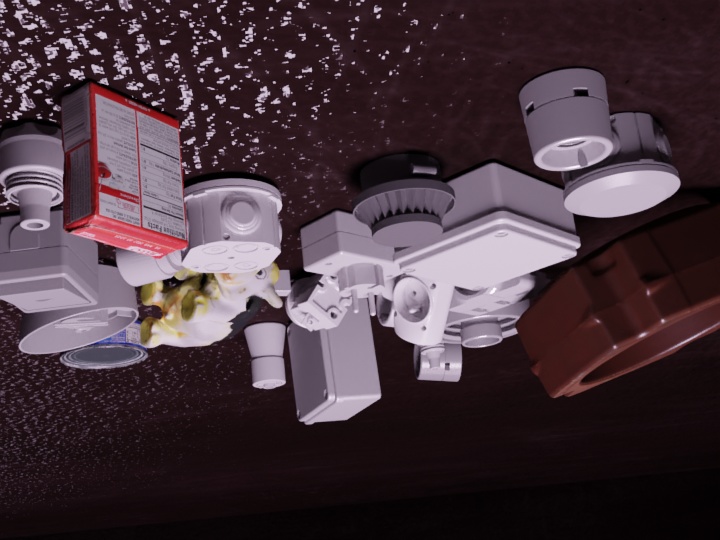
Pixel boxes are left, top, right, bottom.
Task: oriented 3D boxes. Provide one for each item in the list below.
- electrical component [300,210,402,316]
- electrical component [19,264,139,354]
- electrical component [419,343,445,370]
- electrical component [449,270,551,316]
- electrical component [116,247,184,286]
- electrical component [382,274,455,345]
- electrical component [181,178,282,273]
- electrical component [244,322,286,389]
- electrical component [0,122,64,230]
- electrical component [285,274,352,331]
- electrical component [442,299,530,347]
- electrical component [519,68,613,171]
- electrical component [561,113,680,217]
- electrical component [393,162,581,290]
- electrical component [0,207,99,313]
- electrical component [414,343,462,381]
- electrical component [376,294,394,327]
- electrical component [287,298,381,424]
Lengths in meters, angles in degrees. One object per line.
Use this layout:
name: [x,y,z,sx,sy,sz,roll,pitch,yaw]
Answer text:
electrical component: [0.000,0.000,0.876,0.083,0.075,0.047,11,155,-42]
electrical component: [-0.239,0.033,0.917,0.099,0.064,0.099,-6,162,-2]
electrical component: [0.077,0.076,1.150,0.035,0.061,0.035,-6,161,-2]
electrical component: [0.116,0.004,0.966,0.089,0.050,0.056,-22,157,40]
electrical component: [-0.154,-0.013,0.843,0.078,0.040,0.040,-14,160,20]
electrical component: [0.046,0.016,0.958,0.079,0.077,0.044,26,-154,34]
electrical component: [-0.096,-0.032,0.788,0.080,0.051,0.080,-6,162,-2]
electrical component: [-0.098,0.092,1.135,0.044,0.065,0.044,-6,162,-2]
electrical component: [-0.201,-0.056,0.665,0.043,0.062,0.043,-6,162,-2]
electrical component: [-0.038,0.028,0.982,0.048,0.066,0.055,41,151,-18]
electrical component: [0.117,0.043,1.064,0.108,0.060,0.108,-6,161,-2]
electrical component: [0.132,-0.094,0.684,0.055,0.047,0.055,-6,162,-2]
electrical component: [0.181,-0.072,0.760,0.080,0.051,0.080,-6,162,-2]
electrical component: [0.097,-0.031,0.845,0.109,0.056,0.109,-22,156,39]
electrical component: [-0.239,0.000,0.821,0.062,0.061,0.096,-7,162,2]
electrical component: [0.089,0.101,1.244,0.047,0.055,0.055,0,161,-7]
electrical component: [0.045,0.029,1.014,0.047,0.055,0.055,4,159,-17]
electrical component: [-0.028,0.092,1.090,0.056,0.108,0.109,-1,161,-22]
